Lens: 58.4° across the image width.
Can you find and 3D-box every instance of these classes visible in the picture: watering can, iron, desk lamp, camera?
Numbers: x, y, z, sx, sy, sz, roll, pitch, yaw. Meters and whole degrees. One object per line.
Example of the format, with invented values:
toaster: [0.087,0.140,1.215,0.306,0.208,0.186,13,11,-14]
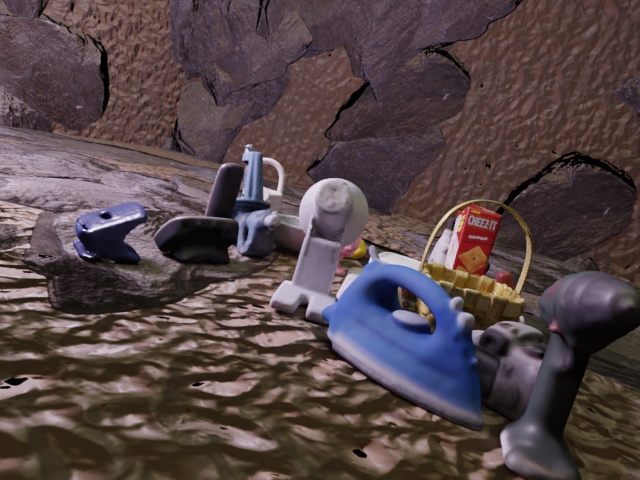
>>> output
watering can: [-0.140,-0.104,1.405,0.101,0.194,0.172,9,10,-26]
iron: [0.118,0.105,0.709,0.119,0.141,0.257,7,12,-38]
desk lamp: [0.009,0.003,0.928,0.118,0.213,0.203,14,9,3]
camera: [0.265,0.161,0.722,0.137,0.101,0.142,7,11,-36]

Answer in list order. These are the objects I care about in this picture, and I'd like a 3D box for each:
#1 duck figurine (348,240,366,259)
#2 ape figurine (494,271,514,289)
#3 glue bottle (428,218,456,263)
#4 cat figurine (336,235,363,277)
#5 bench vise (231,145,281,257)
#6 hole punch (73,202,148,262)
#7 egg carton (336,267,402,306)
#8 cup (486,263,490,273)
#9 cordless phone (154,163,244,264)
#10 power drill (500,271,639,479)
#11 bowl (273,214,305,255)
duck figurine: [0.080,-0.001,1.457,0.105,0.086,0.077,5,13,-44]
ape figurine: [0.392,0.111,1.238,0.078,0.092,0.076,10,10,-21]
glue bottle: [0.269,0.035,1.256,0.037,0.173,0.078,12,9,-12]
cat figurine: [0.030,0.010,1.218,0.128,0.118,0.067,12,9,-13]
bench vise: [-0.135,-0.085,1.219,0.206,0.220,0.122,20,11,33]
hole punch: [-0.338,-0.019,0.921,0.101,0.091,0.108,8,11,-35]
egg carton: [0.082,0.094,0.947,0.107,0.069,0.150,15,9,3]
cup: [0.349,0.078,1.365,0.092,0.095,0.117,7,11,-36]
cordless phone: [-0.210,-0.056,1.040,0.093,0.185,0.148,21,11,36]
power drill: [0.244,0.127,0.561,0.075,0.208,0.230,16,9,11]
bowl: [-0.050,-0.007,1.336,0.167,0.075,0.167,14,9,-2]
